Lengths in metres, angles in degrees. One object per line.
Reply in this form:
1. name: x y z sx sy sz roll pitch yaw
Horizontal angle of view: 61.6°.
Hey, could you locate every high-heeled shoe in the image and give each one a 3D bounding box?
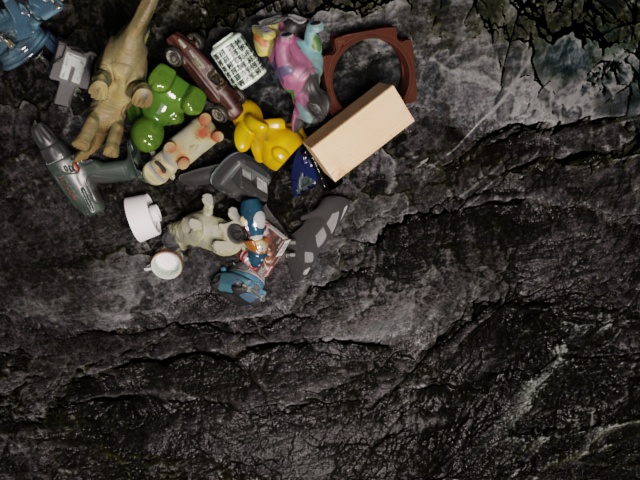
1. high-heeled shoe: -0.003 -0.004 1.354 0.145 0.086 0.248 -20 141 -32

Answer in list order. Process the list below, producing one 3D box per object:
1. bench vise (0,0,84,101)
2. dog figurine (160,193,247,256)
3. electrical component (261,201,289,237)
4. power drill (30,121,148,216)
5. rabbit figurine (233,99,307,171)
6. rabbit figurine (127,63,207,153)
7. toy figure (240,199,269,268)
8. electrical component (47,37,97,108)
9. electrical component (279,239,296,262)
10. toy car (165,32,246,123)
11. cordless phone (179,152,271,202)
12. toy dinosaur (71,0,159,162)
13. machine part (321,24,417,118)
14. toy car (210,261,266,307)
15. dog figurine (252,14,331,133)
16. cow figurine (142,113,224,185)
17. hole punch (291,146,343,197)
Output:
1. bench vise: -0.548 -0.393 1.065 0.224 0.129 0.240 -36 135 0
2. dog figurine: -0.271 -0.004 1.266 0.172 0.121 0.190 44 141 -14
3. electrical component: -0.144 -0.021 1.318 0.115 0.058 0.134 -27 116 8
4. power drill: -0.499 -0.174 1.191 0.207 0.086 0.231 -17 115 -4
5. rabbit figurine: -0.134 -0.234 1.182 0.122 0.162 0.173 -39 96 25
6. rabbit figurine: -0.347 -0.265 1.116 0.121 0.159 0.170 34 81 -41
7. toy figure: -0.147 -0.014 1.205 0.064 0.058 0.154 -9 91 -20
8. electrical component: -0.485 -0.321 1.042 0.075 0.048 0.119 9 115 -34
9. electrical component: -0.105 0.022 1.299 0.094 0.021 0.063 0 114 -6
10. toy car: -0.226 -0.330 1.083 0.053 0.089 0.202 -17 118 44
11. cordless phone: -0.222 -0.133 1.248 0.184 0.088 0.146 -7 164 26
12. toy dinosaur: -0.379 -0.319 1.020 0.105 0.199 0.471 19 132 -35
13. machine part: 0.105 -0.355 1.176 0.201 0.087 0.200 -12 116 -3
14. toy car: -0.192 0.103 1.339 0.109 0.162 0.103 41 63 -31
15. dog figurine: -0.052 -0.342 1.128 0.108 0.192 0.218 -31 133 -27
16. cow figurine: -0.311 -0.196 1.187 0.195 0.127 0.085 -42 109 -6
17. hole punch: -0.017 -0.163 1.232 0.092 0.142 0.115 -12 101 30
